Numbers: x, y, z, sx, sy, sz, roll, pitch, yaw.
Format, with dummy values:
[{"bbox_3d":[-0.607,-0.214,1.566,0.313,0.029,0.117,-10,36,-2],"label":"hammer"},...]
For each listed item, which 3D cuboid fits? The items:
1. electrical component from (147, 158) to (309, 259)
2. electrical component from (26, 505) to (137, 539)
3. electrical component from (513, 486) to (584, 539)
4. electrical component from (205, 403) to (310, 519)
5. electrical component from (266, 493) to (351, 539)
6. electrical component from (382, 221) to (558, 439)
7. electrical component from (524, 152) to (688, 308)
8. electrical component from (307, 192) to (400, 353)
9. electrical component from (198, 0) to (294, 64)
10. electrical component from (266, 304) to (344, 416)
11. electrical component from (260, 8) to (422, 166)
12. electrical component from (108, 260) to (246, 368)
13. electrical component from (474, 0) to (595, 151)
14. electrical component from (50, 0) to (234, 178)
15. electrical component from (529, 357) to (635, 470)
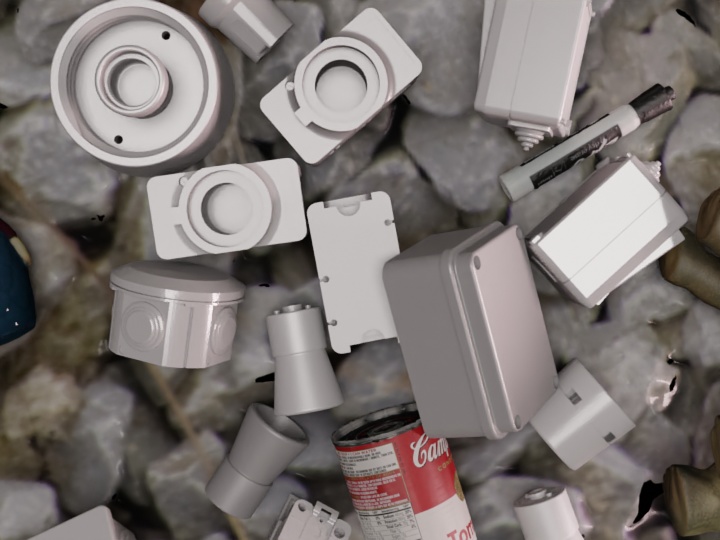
[{"bbox_3d":[-0.079,-0.037,0.653,0.089,0.055,0.050,-8,93,0],"label":"electrical component"},{"bbox_3d":[-0.174,0.205,0.651,0.100,0.048,0.099,-25,55,1],"label":"electrical component"},{"bbox_3d":[0.122,0.170,0.676,0.044,0.044,0.065,-20,89,0],"label":"electrical component"},{"bbox_3d":[-0.067,0.122,0.671,0.044,0.044,0.065,33,97,-2],"label":"electrical component"},{"bbox_3d":[-0.037,0.175,0.656,0.042,0.063,0.081,29,51,-3],"label":"electrical component"},{"bbox_3d":[0.067,0.035,0.628,0.057,0.078,0.113,-8,103,34],"label":"electrical component"},{"bbox_3d":[0.152,-0.026,0.654,0.096,0.061,0.061,-42,93,2],"label":"electrical component"},{"bbox_3d":[0.000,0.000,0.656,0.050,0.055,0.089,-10,93,0],"label":"electrical component"},{"bbox_3d":[-0.069,-0.154,0.656,0.046,0.040,0.040,44,92,-9],"label":"electrical component"},{"bbox_3d":[-0.037,0.054,0.667,0.044,0.044,0.065,-10,89,0],"label":"electrical component"},{"bbox_3d":[-0.011,-0.109,0.650,0.089,0.055,0.050,-41,93,2],"label":"electrical component"},{"bbox_3d":[-0.111,0.025,0.645,0.080,0.080,0.051,8,98,-1],"label":"electrical component"},{"bbox_3d":[0.100,-0.120,0.644,0.061,0.062,0.096,12,93,13],"label":"electrical component"},{"bbox_3d":[-0.133,-0.110,0.646,0.108,0.060,0.108,0,93,-1],"label":"electrical component"},{"bbox_3d":[0.134,0.090,0.665,0.047,0.055,0.055,-41,93,5],"label":"electrical component"}]
